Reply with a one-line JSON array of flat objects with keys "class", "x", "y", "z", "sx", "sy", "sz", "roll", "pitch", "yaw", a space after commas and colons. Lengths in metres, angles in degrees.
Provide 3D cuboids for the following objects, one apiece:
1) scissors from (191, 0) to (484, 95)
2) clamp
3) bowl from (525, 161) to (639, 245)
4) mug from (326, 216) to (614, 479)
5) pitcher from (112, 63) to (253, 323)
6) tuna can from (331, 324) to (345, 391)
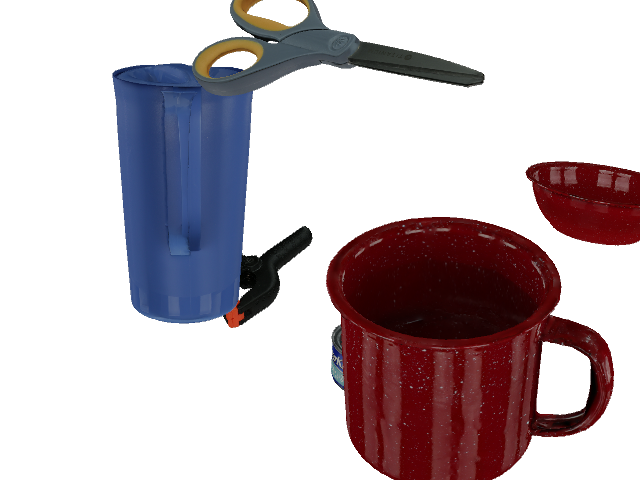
[{"class": "scissors", "x": -0.005, "y": -0.099, "z": 0.611, "sx": 0.202, "sy": 0.096, "sz": 0.016, "roll": 40, "pitch": -11, "yaw": 45}, {"class": "clamp", "x": -0.071, "y": 0.033, "z": 1.232, "sx": 0.120, "sy": 0.039, "sz": 0.171, "roll": -5, "pitch": 41, "yaw": 6}, {"class": "bowl", "x": 0.290, "y": -0.036, "z": 1.109, "sx": 0.162, "sy": 0.055, "sz": 0.162, "roll": 5, "pitch": 19, "yaw": -2}, {"class": "mug", "x": 0.061, "y": 0.050, "z": 0.442, "sx": 0.117, "sy": 0.081, "sz": 0.093, "roll": 9, "pitch": 34, "yaw": 18}, {"class": "pitcher", "x": -0.132, "y": -0.045, "z": 1.027, "sx": 0.145, "sy": 0.243, "sz": 0.148, "roll": 16, "pitch": 22, "yaw": 38}, {"class": "tuna can", "x": 0.050, "y": 0.090, "z": 0.815, "sx": 0.086, "sy": 0.034, "sz": 0.086, "roll": 2, "pitch": 21, "yaw": -1}]
